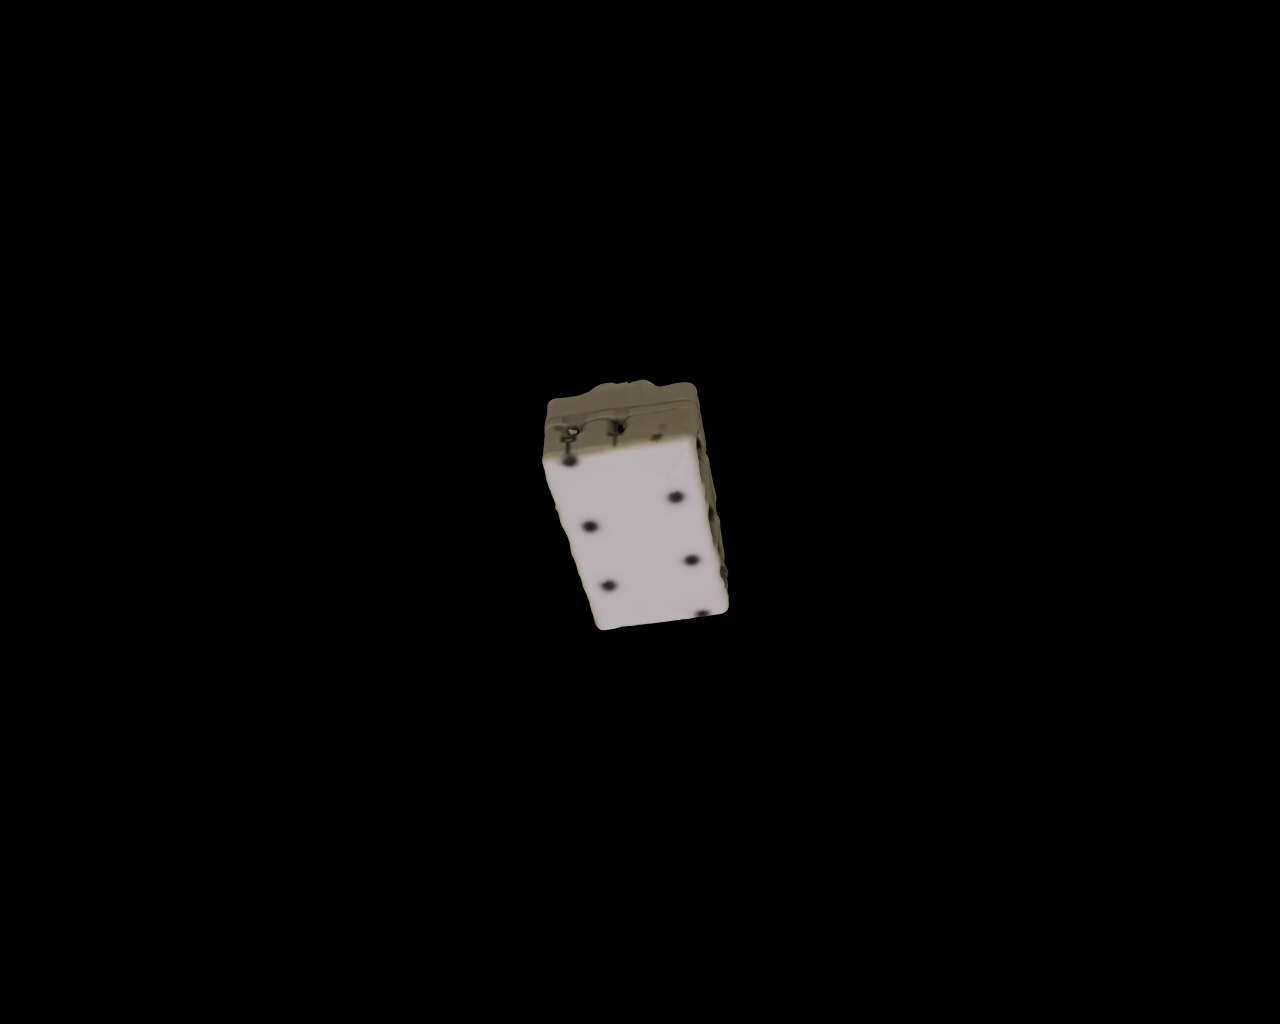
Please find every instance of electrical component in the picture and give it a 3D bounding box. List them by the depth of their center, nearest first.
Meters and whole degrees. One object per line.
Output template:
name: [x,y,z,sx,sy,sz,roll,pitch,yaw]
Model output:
electrical component: [0.001,-0.003,0.650,0.089,0.150,0.062,-7,43,7]
